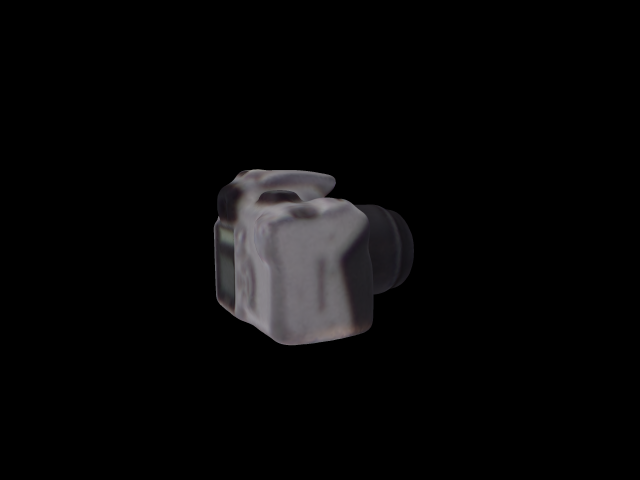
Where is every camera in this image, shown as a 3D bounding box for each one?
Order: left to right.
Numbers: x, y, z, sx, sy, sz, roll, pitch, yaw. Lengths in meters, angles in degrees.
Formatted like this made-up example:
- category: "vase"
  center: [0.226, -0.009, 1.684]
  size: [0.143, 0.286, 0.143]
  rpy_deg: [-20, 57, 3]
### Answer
- category: "camera"
  center: [0.004, 0.001, 0.400]
  size: [0.137, 0.101, 0.142]
  rpy_deg: [-3, 7, -26]
